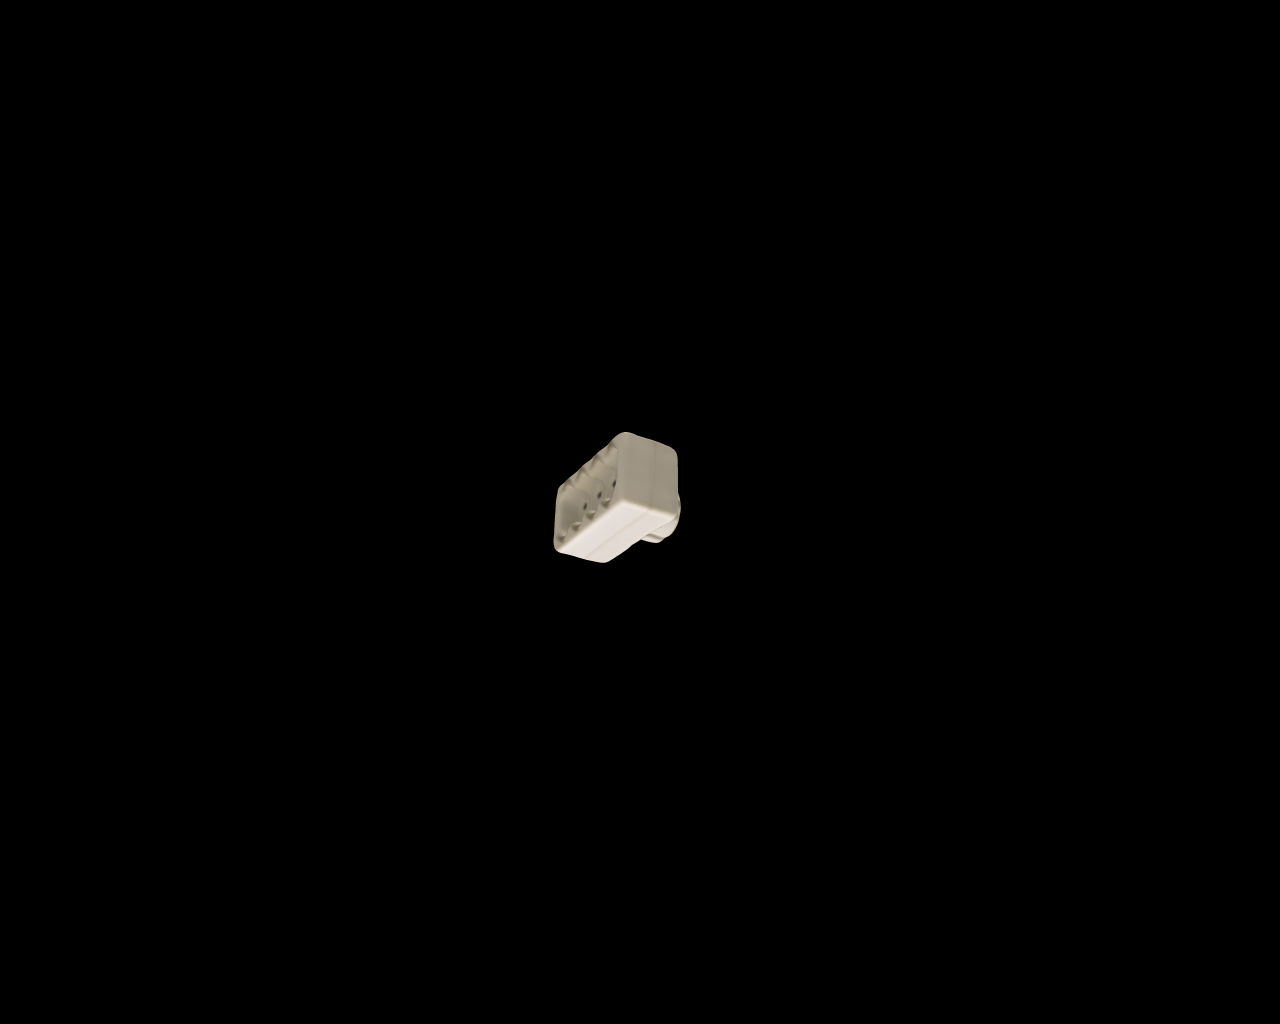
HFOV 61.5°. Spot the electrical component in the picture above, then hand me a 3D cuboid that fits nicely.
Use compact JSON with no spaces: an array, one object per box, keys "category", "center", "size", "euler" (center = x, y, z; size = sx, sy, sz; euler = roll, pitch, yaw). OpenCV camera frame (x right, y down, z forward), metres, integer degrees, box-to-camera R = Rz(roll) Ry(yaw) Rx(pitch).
[{"category":"electrical component","center":[0.001,-0.003,0.650],"size":[0.076,0.047,0.083],"euler":[15,-30,-28]}]
